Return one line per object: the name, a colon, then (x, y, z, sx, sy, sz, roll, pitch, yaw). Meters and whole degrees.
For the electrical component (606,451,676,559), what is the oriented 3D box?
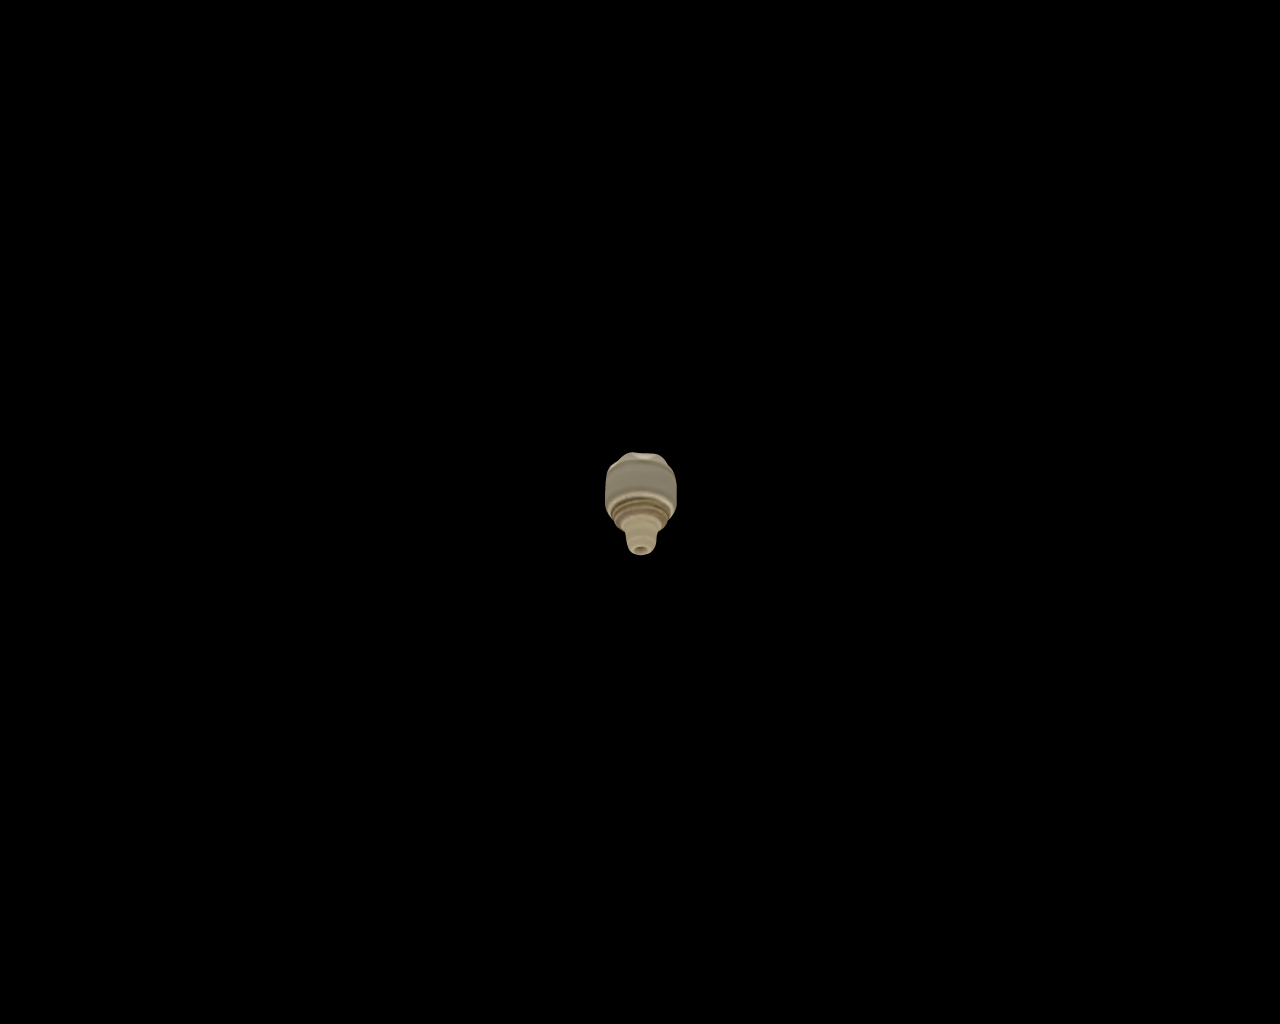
electrical component: (0.001, -0.003, 0.650, 0.043, 0.062, 0.043, 0, -32, 0)
